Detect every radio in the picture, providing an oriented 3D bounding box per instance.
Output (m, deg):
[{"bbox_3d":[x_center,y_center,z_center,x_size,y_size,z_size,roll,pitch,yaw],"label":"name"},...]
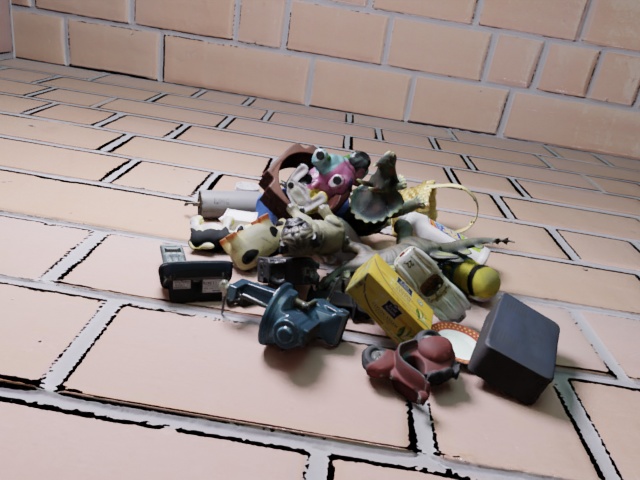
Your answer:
[{"bbox_3d":[0.373,0.199,1.019,0.131,0.073,0.229,31,31,14],"label":"radio"}]

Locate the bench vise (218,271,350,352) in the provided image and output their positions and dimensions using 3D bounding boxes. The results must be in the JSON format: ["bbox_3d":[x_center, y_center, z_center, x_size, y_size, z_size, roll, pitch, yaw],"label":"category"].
[{"bbox_3d":[-0.072,0.123,1.002,0.241,0.128,0.223,21,24,16],"label":"bench vise"}]

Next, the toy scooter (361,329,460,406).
[{"bbox_3d":[0.173,0.222,0.921,0.184,0.075,0.135,-7,28,-26],"label":"toy scooter"}]

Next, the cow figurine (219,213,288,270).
[{"bbox_3d":[-0.122,0.008,1.251,0.195,0.127,0.085,-31,6,-35],"label":"cow figurine"}]

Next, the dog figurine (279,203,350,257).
[{"bbox_3d":[-0.005,0.000,1.135,0.172,0.121,0.191,2,14,-9],"label":"dog figurine"}]

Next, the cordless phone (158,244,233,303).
[{"bbox_3d":[-0.268,0.052,1.132,0.146,0.088,0.184,-1,22,-21],"label":"cordless phone"}]

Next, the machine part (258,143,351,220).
[{"bbox_3d":[-0.040,-0.128,1.370,0.201,0.087,0.201,43,57,-4],"label":"machine part"}]

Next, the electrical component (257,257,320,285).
[{"bbox_3d":[-0.073,0.064,1.151,0.115,0.058,0.134,3,0,-20],"label":"electrical component"}]

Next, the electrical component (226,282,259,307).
[{"bbox_3d":[-0.157,0.110,1.110,0.094,0.021,0.063,-11,31,-36],"label":"electrical component"}]

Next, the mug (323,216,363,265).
[{"bbox_3d":[0.039,0.000,1.309,0.109,0.107,0.081,-42,37,-13],"label":"mug"}]

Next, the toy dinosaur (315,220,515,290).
[{"bbox_3d":[0.213,0.043,1.233,0.471,0.104,0.199,-19,32,-16],"label":"toy dinosaur"}]

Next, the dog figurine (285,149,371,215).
[{"bbox_3d":[0.031,-0.145,1.307,0.108,0.191,0.219,53,22,10],"label":"dog figurine"}]

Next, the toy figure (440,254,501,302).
[{"bbox_3d":[0.348,0.078,1.279,0.082,0.089,0.180,-33,41,-9],"label":"toy figure"}]

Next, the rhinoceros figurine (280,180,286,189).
[{"bbox_3d":[-0.071,-0.140,1.632,0.112,0.073,0.190,8,24,0],"label":"rhinoceros figurine"}]

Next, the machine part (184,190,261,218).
[{"bbox_3d":[-0.246,-0.097,1.470,0.243,0.079,0.079,1,25,-21],"label":"machine part"}]

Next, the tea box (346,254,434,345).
[{"bbox_3d":[0.138,0.120,1.044,0.169,0.068,0.098,44,27,-5],"label":"tea box"}]

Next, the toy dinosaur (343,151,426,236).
[{"bbox_3d":[0.125,-0.070,1.365,0.192,0.404,0.131,-19,76,-25],"label":"toy dinosaur"}]

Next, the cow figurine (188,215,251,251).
[{"bbox_3d":[-0.229,-0.008,1.290,0.167,0.068,0.098,1,31,-10],"label":"cow figurine"}]

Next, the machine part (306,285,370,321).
[{"bbox_3d":[0.040,0.131,1.120,0.139,0.039,0.084,11,29,-1],"label":"machine part"}]

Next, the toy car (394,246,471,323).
[{"bbox_3d":[0.233,0.098,1.105,0.201,0.073,0.056,46,1,-13],"label":"toy car"}]
